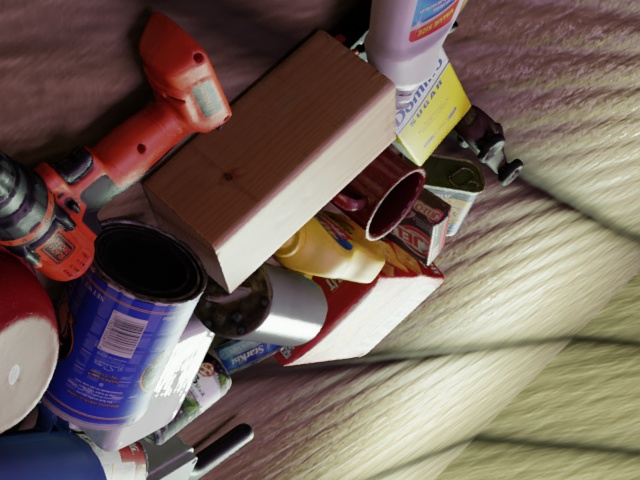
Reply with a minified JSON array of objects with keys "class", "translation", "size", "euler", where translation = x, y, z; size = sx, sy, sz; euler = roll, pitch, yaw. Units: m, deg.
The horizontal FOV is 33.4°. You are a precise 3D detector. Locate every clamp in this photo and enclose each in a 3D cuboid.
[{"class":"clamp","translation":[-0.183,0.313,1.336],"size":[0.209,0.036,0.165],"euler":[-10,137,-56]},{"class":"clamp","translation":[0.077,-0.202,0.969],"size":[0.171,0.039,0.120],"euler":[-34,151,-17]}]

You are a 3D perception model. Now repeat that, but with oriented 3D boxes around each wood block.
[{"class":"wood block","translation":[-0.038,-0.068,0.901],"size":[0.206,0.091,0.090],"euler":[-43,157,-16]}]

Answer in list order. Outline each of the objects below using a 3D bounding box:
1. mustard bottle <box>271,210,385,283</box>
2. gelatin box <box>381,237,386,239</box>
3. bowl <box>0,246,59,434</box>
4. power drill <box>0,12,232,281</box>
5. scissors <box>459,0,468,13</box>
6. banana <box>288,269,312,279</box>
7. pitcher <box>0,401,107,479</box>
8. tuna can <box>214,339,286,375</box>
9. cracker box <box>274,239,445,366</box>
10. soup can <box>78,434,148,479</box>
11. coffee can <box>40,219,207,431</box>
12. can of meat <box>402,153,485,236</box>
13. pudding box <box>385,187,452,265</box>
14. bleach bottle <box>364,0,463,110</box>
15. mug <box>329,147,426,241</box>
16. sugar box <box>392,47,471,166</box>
[{"class":"mustard bottle","translation":[-0.007,0.001,1.074],"size":[0.058,0.096,0.191],"euler":[-54,159,11]},{"class":"gelatin box","translation":[0.104,-0.019,1.361],"size":[0.073,0.030,0.089],"euler":[-50,160,-3]},{"class":"bowl","translation":[-0.235,0.084,0.749],"size":[0.161,0.055,0.162],"euler":[-46,148,-41]},{"class":"power drill","translation":[-0.153,-0.065,0.723],"size":[0.187,0.057,0.184],"euler":[-44,162,-8]},{"class":"scissors","translation":[0.118,-0.256,1.000],"size":[0.201,0.016,0.096],"euler":[-9,135,-60]},{"class":"banana","translation":[-0.070,0.061,1.137],"size":[0.197,0.037,0.070],"euler":[-25,139,-49]},{"class":"pitcher","translation":[-0.286,0.206,0.843],"size":[0.145,0.149,0.242],"euler":[-39,159,15]},{"class":"tuna can","translation":[-0.072,0.114,1.173],"size":[0.086,0.034,0.086],"euler":[-26,180,0]},{"class":"cracker box","translation":[0.042,0.075,1.289],"size":[0.164,0.072,0.213],"euler":[-44,159,18]},{"class":"soup can","translation":[-0.225,0.227,1.059],"size":[0.068,0.068,0.102],"euler":[-52,158,5]},{"class":"coffee can","translation":[-0.164,0.069,0.862],"size":[0.102,0.103,0.140],"euler":[-19,144,-54]},{"class":"can of meat","translation":[0.133,-0.053,1.269],"size":[0.102,0.057,0.084],"euler":[8,136,-15]},{"class":"pudding box","translation":[0.089,-0.033,1.186],"size":[0.039,0.114,0.090],"euler":[-45,159,-23]},{"class":"bleach bottle","translation":[0.090,-0.223,0.870],"size":[0.102,0.068,0.251],"euler":[-25,139,-38]},{"class":"mug","translation":[0.043,-0.057,1.094],"size":[0.117,0.081,0.093],"euler":[-23,146,-51]},{"class":"sugar box","translation":[0.101,-0.146,1.114],"size":[0.093,0.048,0.176],"euler":[-50,161,2]}]
